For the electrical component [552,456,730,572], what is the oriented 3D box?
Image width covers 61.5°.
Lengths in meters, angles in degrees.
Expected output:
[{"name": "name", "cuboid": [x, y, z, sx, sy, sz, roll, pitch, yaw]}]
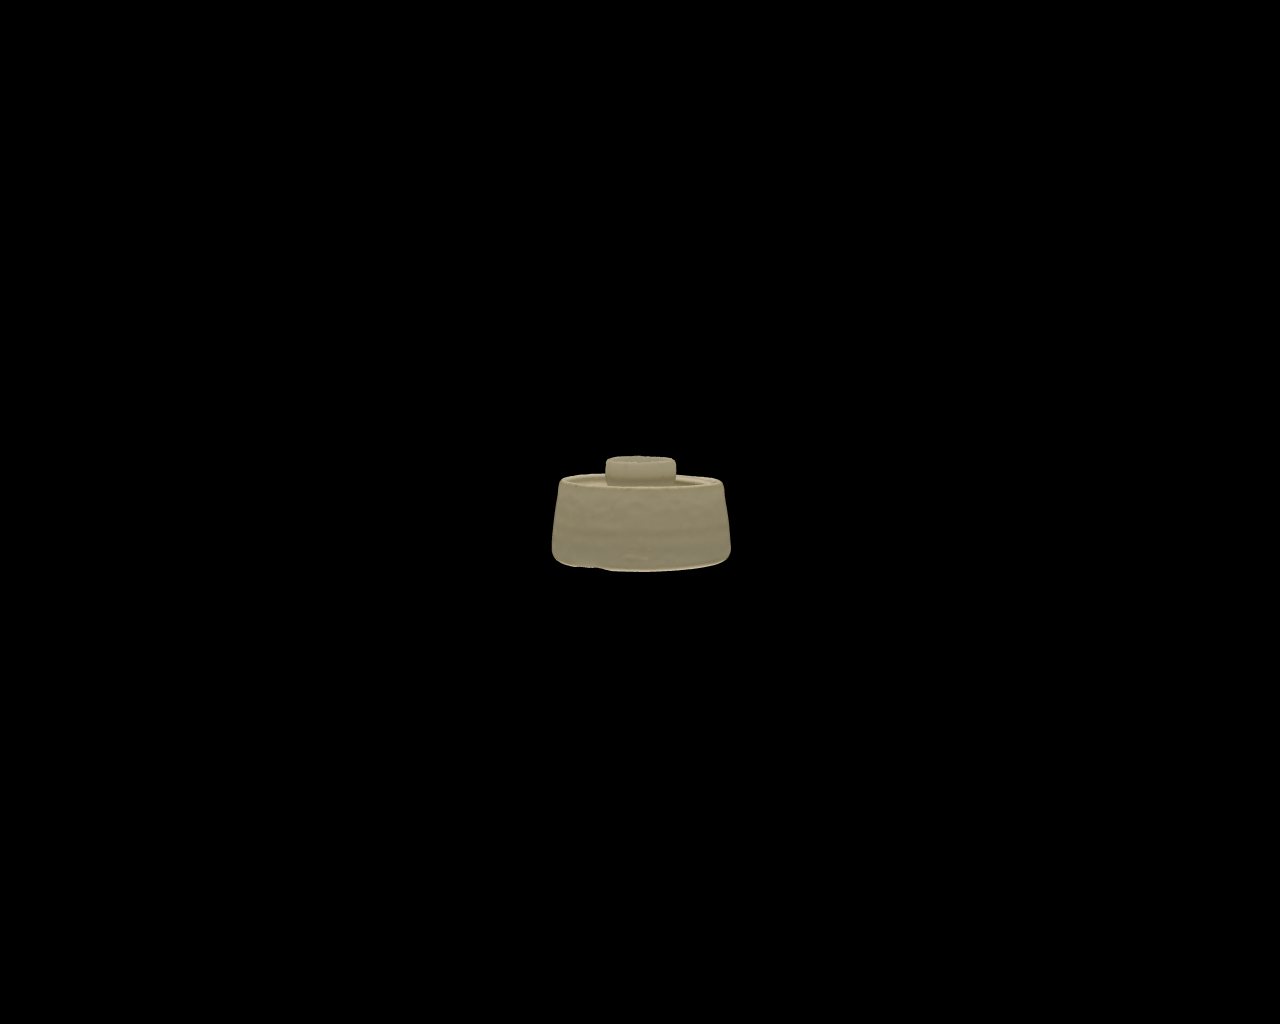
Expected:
[{"name": "electrical component", "cuboid": [0.001, -0.003, 0.650, 0.108, 0.060, 0.108, 0, 7, 0]}]
